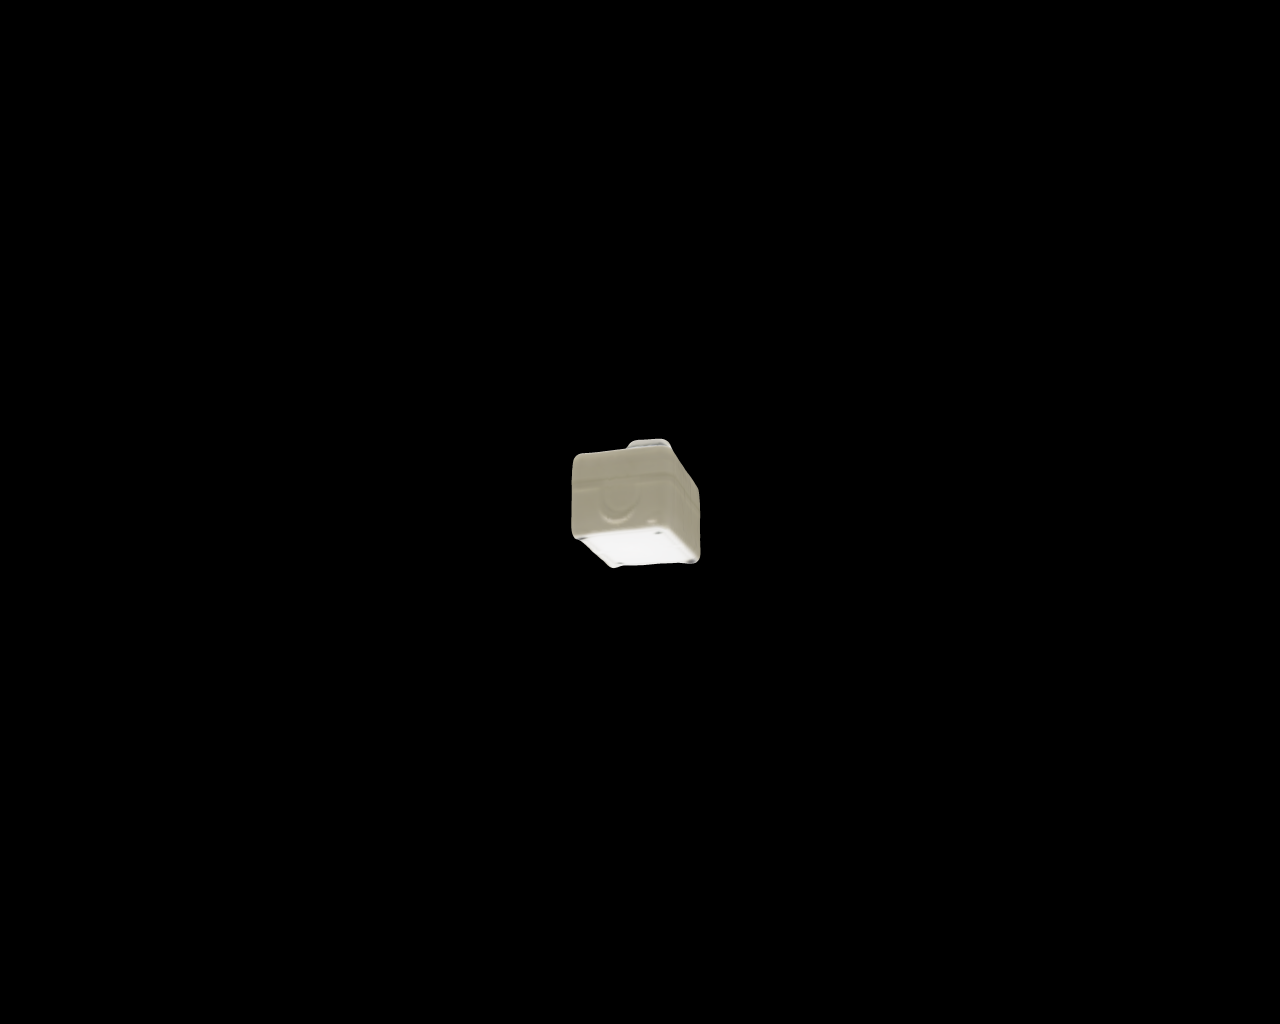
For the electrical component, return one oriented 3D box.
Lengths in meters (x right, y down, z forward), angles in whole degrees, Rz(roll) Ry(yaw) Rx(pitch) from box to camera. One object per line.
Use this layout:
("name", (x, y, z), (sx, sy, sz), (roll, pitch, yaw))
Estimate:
("electrical component", (0.001, -0.003, 0.650), (0.062, 0.061, 0.096), (-5, -19, 15))
